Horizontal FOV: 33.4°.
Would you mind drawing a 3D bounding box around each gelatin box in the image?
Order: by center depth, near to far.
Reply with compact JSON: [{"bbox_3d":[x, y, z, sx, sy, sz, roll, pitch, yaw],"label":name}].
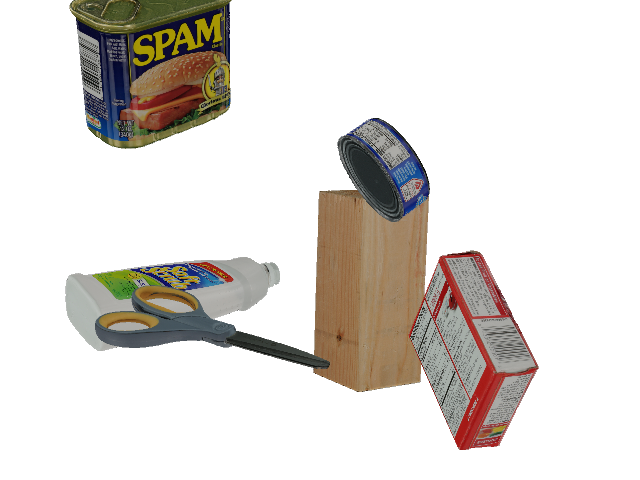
[{"bbox_3d":[0.086,0.062,0.611,0.030,0.089,0.073,-4,-44,-18],"label":"gelatin box"}]

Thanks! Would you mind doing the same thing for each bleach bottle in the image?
[{"bbox_3d":[-0.164,0.060,1.260,0.250,0.068,0.103,-13,33,-33],"label":"bleach bottle"}]

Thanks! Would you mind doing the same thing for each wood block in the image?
[{"bbox_3d":[0.054,0.050,1.173,0.090,0.206,0.091,-4,11,-35],"label":"wood block"}]

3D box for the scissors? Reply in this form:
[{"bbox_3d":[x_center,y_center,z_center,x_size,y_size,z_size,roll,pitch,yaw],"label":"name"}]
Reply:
[{"bbox_3d":[-0.094,0.075,0.803,0.096,0.016,0.202,-20,28,-36],"label":"scissors"}]

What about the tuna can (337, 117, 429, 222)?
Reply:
[{"bbox_3d":[0.053,-0.060,0.899,0.033,0.086,0.086,-35,10,-14],"label":"tuna can"}]

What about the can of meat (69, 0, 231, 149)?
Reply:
[{"bbox_3d":[-0.103,-0.115,0.677,0.101,0.084,0.058,-26,43,-36],"label":"can of meat"}]
